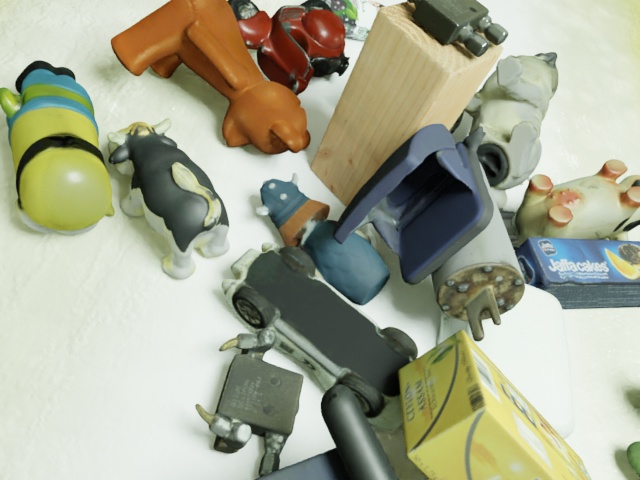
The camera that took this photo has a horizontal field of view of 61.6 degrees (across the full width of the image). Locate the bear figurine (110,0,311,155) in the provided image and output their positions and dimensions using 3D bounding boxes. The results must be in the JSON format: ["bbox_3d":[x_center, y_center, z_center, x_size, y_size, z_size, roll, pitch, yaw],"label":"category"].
[{"bbox_3d":[-0.103,-0.159,0.580,0.195,0.132,0.120,58,13,-13],"label":"bear figurine"}]

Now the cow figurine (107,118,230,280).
[{"bbox_3d":[-0.143,-0.056,0.482,0.068,0.098,0.167,-29,70,-28],"label":"cow figurine"}]

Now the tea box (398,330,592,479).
[{"bbox_3d":[0.137,0.161,0.397,0.169,0.068,0.098,48,18,-12],"label":"tea box"}]

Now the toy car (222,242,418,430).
[{"bbox_3d":[0.004,0.079,0.470,0.202,0.056,0.073,38,57,10],"label":"toy car"}]

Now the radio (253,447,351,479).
[{"bbox_3d":[0.012,0.247,0.310,0.131,0.073,0.230,9,47,-47],"label":"radio"}]

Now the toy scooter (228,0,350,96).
[{"bbox_3d":[-0.025,-0.234,0.665,0.184,0.075,0.135,-15,67,-41],"label":"toy scooter"}]

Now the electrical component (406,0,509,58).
[{"bbox_3d":[0.115,-0.195,0.463,0.094,0.021,0.063,43,52,12],"label":"electrical component"}]

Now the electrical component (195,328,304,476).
[{"bbox_3d":[-0.052,0.122,0.421,0.078,0.045,0.102,23,51,-3],"label":"electrical component"}]

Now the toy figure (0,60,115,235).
[{"bbox_3d":[-0.234,-0.086,0.473,0.082,0.089,0.180,-10,62,-19],"label":"toy figure"}]

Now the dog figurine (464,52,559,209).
[{"bbox_3d":[0.233,-0.136,0.638,0.121,0.172,0.190,15,21,40],"label":"dog figurine"}]

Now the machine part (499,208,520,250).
[{"bbox_3d":[0.184,-0.048,0.643,0.084,0.039,0.139,-3,58,-17],"label":"machine part"}]

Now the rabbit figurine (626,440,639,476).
[{"bbox_3d":[0.377,0.207,0.486,0.159,0.121,0.170,15,66,-19],"label":"rabbit figurine"}]

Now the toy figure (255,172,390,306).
[{"bbox_3d":[-0.002,-0.001,0.524,0.155,0.057,0.064,43,46,18],"label":"toy figure"}]

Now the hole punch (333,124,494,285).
[{"bbox_3d":[0.076,-0.042,0.473,0.092,0.142,0.116,26,37,-18],"label":"hole punch"}]

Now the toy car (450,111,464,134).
[{"bbox_3d":[0.127,-0.169,0.678,0.161,0.109,0.103,-12,83,-41],"label":"toy car"}]

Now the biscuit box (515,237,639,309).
[{"bbox_3d":[0.310,0.039,0.613,0.203,0.062,0.059,1,54,-21],"label":"biscuit box"}]

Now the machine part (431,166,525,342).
[{"bbox_3d":[0.137,-0.010,0.517,0.079,0.079,0.243,14,42,-11],"label":"machine part"}]

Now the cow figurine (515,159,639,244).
[{"bbox_3d":[0.328,-0.031,0.649,0.195,0.127,0.085,-13,60,-13],"label":"cow figurine"}]
